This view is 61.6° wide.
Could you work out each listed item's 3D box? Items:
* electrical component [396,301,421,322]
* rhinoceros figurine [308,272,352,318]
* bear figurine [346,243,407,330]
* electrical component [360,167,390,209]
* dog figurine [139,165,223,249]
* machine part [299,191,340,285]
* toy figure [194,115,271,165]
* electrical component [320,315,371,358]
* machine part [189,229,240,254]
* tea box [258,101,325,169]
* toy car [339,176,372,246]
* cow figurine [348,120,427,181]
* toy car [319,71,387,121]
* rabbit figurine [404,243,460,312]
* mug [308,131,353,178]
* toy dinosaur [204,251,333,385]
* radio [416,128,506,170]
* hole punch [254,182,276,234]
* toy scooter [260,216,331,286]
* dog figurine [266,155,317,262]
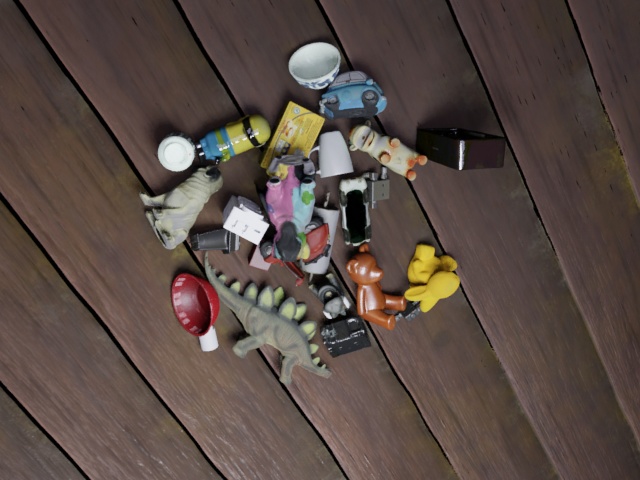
[{"bbox_3d":[0.244,0.197,1.467,0.094,0.063,0.021,-37,108,1],"label":"electrical component"},{"bbox_3d":[0.027,0.144,1.350,0.073,0.190,0.112,-31,90,2],"label":"rhinoceros figurine"},{"bbox_3d":[0.142,0.116,1.386,0.132,0.120,0.195,11,125,28],"label":"bear figurine"},{"bbox_3d":[0.137,-0.132,1.373,0.078,0.045,0.102,-20,113,-36],"label":"electrical component"},{"bbox_3d":[-0.307,-0.078,1.280,0.190,0.121,0.172,-29,151,-25],"label":"dog figurine"},{"bbox_3d":[-0.003,-0.004,1.360,0.079,0.079,0.243,8,102,-13],"label":"machine part"},{"bbox_3d":[-0.202,-0.233,1.252,0.180,0.089,0.082,-21,112,-9],"label":"toy figure"},{"bbox_3d":[0.071,0.259,1.420,0.115,0.058,0.134,-18,147,8],"label":"electrical component"},{"bbox_3d":[-0.252,0.001,1.308,0.139,0.039,0.084,-4,114,-42],"label":"machine part"},{"bbox_3d":[-0.070,-0.236,1.289,0.098,0.068,0.169,25,97,-17],"label":"tea box"},{"bbox_3d":[0.089,-0.068,1.351,0.074,0.056,0.201,-8,129,0],"label":"toy car"},{"bbox_3d":[0.153,-0.227,1.320,0.195,0.127,0.085,23,100,-30],"label":"cow figurine"},{"bbox_3d":[0.076,-0.347,1.280,0.162,0.109,0.103,-4,81,1],"label":"toy car"},{"bbox_3d":[0.291,0.101,1.396,0.121,0.173,0.162,40,90,-22],"label":"rabbit figurine"},{"bbox_3d":[0.021,-0.209,1.314,0.110,0.081,0.107,-9,94,-4],"label":"mug"},{"bbox_3d":[-0.137,0.217,1.384,0.471,0.105,0.198,37,89,-17],"label":"toy dinosaur"},{"bbox_3d":[0.334,-0.223,1.289,0.131,0.230,0.073,-5,110,-14],"label":"radio"},{"bbox_3d":[-0.096,-0.086,1.298,0.092,0.116,0.142,-28,105,-8],"label":"hole punch"},{"bbox_3d":[-0.044,0.033,1.293,0.184,0.075,0.135,-27,93,13],"label":"toy scooter"},{"bbox_3d":[-0.065,-0.059,1.203,0.108,0.192,0.219,1,124,-2],"label":"dog figurine"}]
